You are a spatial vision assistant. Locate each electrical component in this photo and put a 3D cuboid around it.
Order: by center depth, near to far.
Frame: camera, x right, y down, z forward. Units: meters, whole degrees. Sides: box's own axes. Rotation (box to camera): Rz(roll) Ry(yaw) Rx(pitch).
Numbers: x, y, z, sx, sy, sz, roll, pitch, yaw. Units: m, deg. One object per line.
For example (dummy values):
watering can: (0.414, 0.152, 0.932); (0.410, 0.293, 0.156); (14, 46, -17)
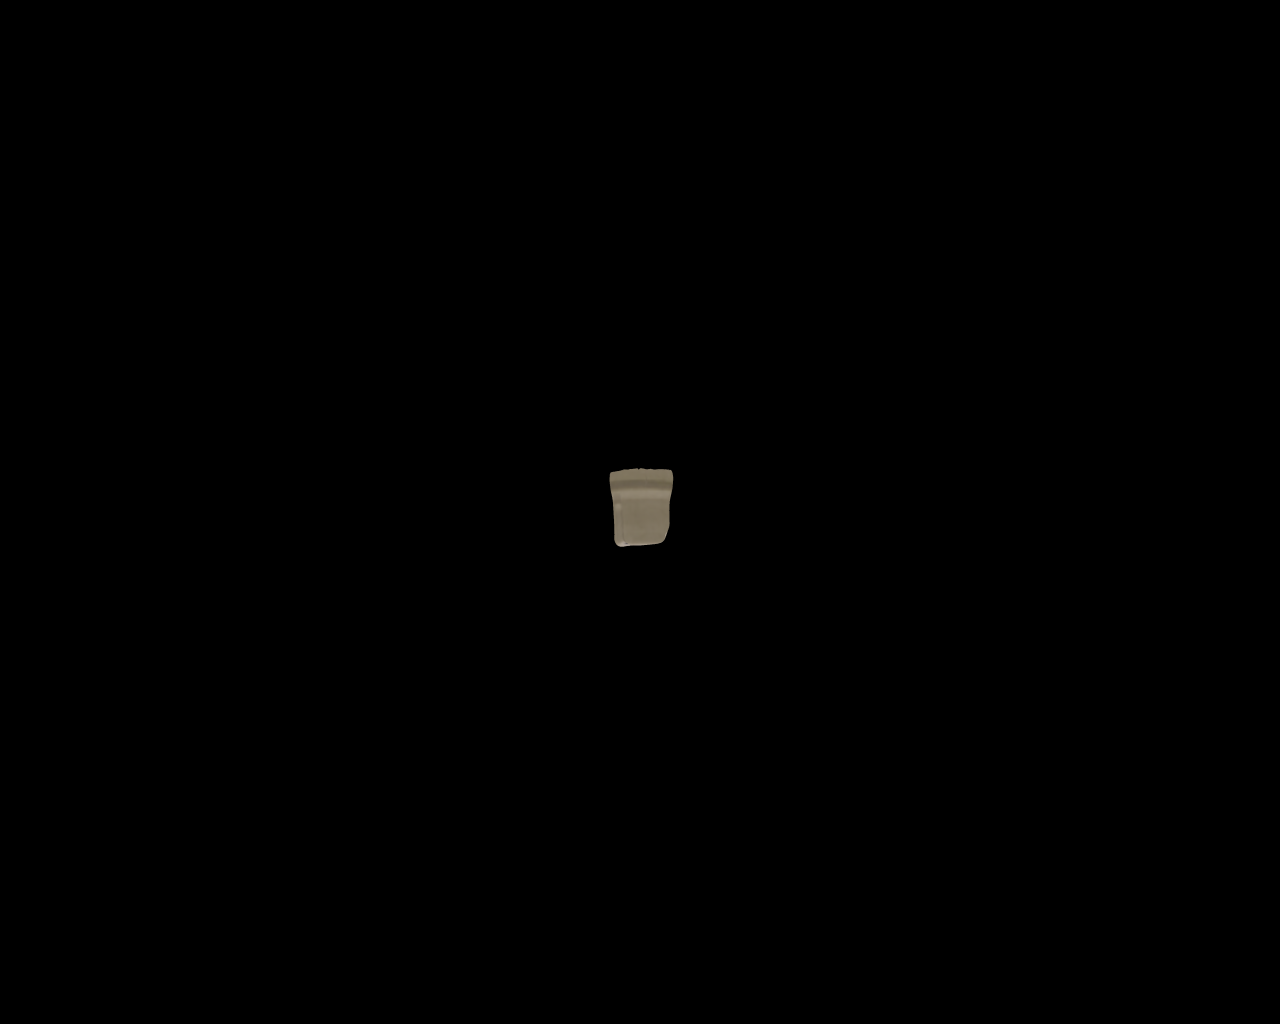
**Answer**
electrical component: (0.001, -0.003, 0.650); (0.040, 0.046, 0.040); (0, -5, 0)
